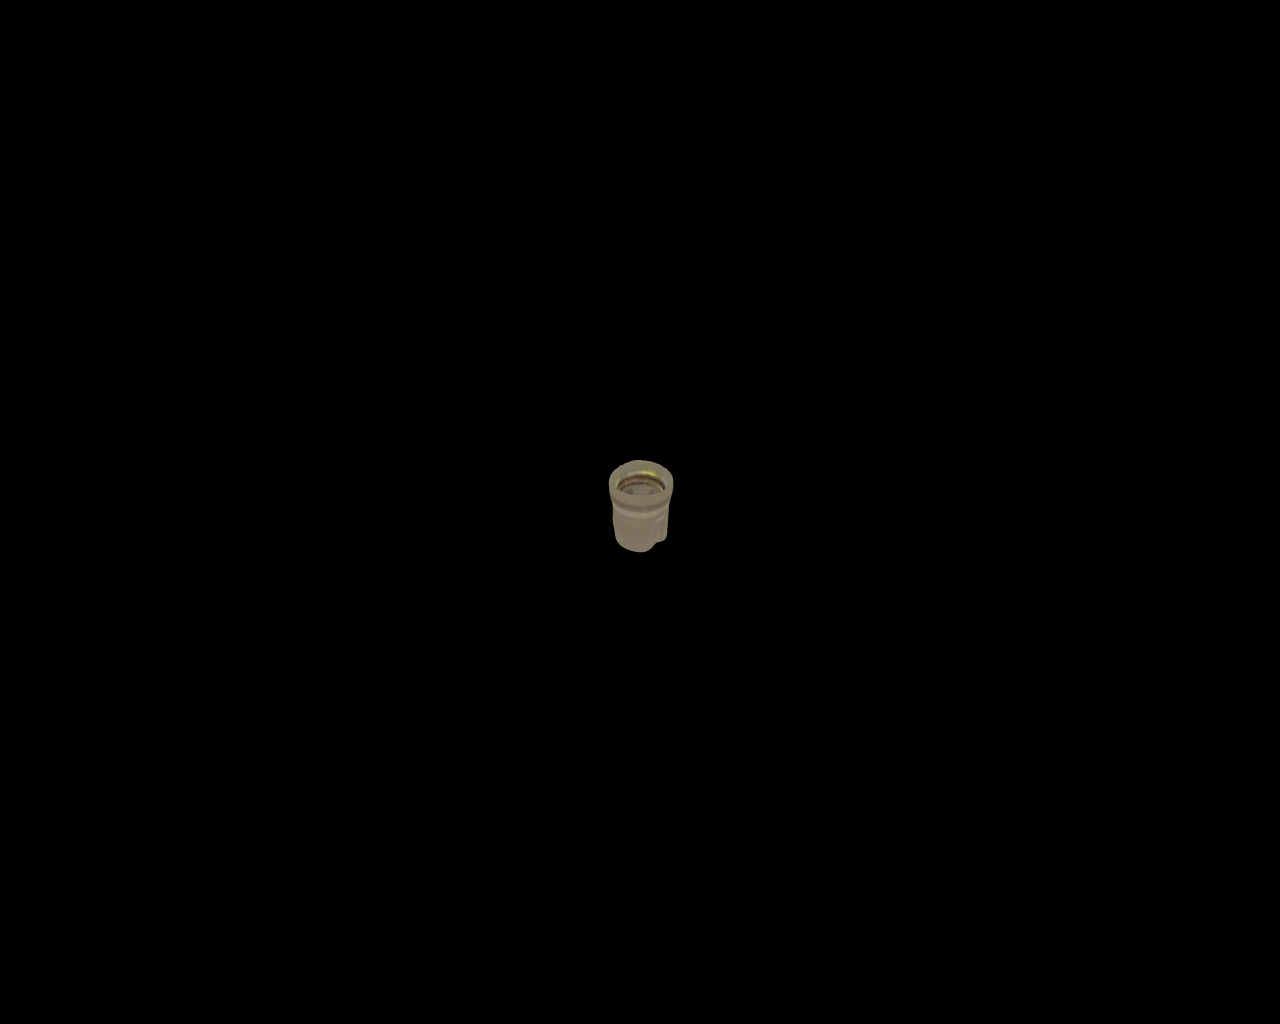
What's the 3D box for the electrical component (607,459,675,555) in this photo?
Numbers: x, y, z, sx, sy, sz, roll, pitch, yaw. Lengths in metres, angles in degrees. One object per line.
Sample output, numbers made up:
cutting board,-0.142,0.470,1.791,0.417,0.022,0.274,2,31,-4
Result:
electrical component,0.001,-0.003,0.650,0.040,0.046,0.040,0,36,0
